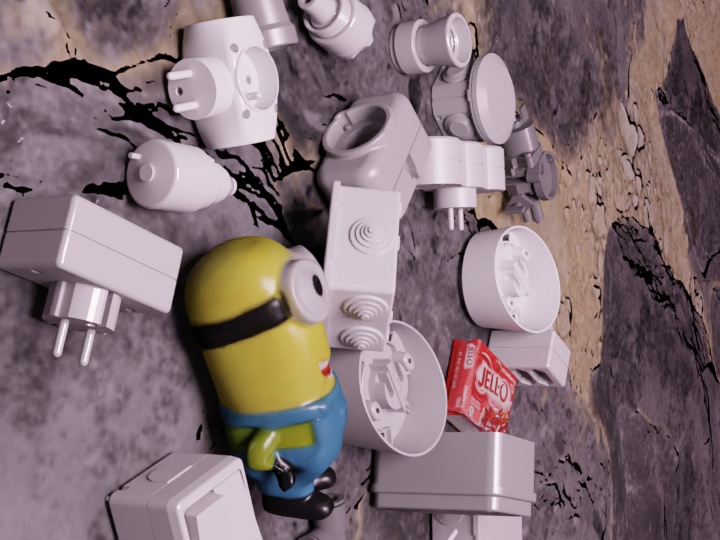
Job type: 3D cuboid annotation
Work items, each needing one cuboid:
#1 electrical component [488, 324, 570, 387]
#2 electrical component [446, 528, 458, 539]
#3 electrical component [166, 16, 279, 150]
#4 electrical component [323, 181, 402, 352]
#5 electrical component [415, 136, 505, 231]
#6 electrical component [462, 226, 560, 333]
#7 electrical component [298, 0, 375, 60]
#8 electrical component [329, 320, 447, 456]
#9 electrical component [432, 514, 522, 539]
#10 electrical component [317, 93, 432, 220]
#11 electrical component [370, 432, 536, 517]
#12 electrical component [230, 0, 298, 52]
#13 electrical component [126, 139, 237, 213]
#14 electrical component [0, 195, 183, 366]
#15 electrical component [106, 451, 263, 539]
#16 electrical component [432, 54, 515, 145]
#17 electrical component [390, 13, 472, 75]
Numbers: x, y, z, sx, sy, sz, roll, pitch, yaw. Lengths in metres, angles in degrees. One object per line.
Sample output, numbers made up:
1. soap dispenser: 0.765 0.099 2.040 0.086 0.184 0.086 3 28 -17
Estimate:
1. electrical component: 0.164 0.068 1.030 0.047 0.066 0.076 45 51 -47
2. electrical component: 0.060 0.245 0.866 0.079 0.043 0.077 -49 130 -29
3. electrical component: -0.090 -0.113 0.658 0.079 0.044 0.077 -26 110 -56
4. electrical component: 0.000 0.000 0.741 0.099 0.048 0.099 97 -2 -57
5. electrical component: 0.080 -0.070 0.919 0.138 0.052 0.073 -1 89 -59
6. electrical component: 0.138 0.009 0.995 0.099 0.064 0.099 5 84 -58
7. electrical component: -0.020 -0.182 0.775 0.062 0.043 0.043 26 66 -54
8. electrical component: 0.017 0.086 0.796 0.099 0.064 0.099 6 83 -58
9. electrical component: 0.101 0.202 0.938 0.100 0.048 0.099 4 84 -58
10. electrical component: 0.009 -0.085 0.806 0.059 0.054 0.095 57 43 -39
11. electrical component: 0.073 0.159 0.836 0.078 0.113 0.057 26 64 -55
12. electrical component: -0.065 -0.167 0.706 0.040 0.040 0.046 -28 106 -55
13. electrical component: -0.102 -0.054 0.638 0.078 0.040 0.040 4 84 -58
14. electrical component: -0.143 0.011 0.562 0.083 0.047 0.075 31 63 -53
15. electrical component: -0.093 0.161 0.619 0.062 0.061 0.096 -31 114 -55
16. electrical component: 0.104 -0.151 0.963 0.080 0.051 0.080 6 83 -58
17. electrical component: 0.058 -0.186 0.889 0.045 0.055 0.045 6 83 -58
